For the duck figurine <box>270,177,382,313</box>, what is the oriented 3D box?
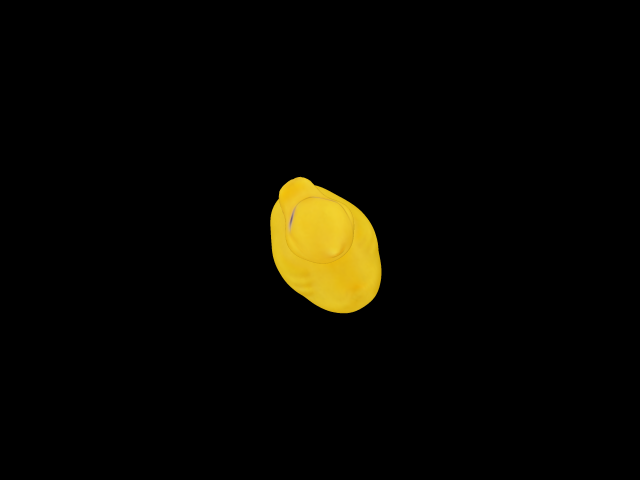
[{"bbox_3d":[0.004,0.001,0.400,0.077,0.086,0.104,-31,82,-4],"label":"duck figurine"}]
